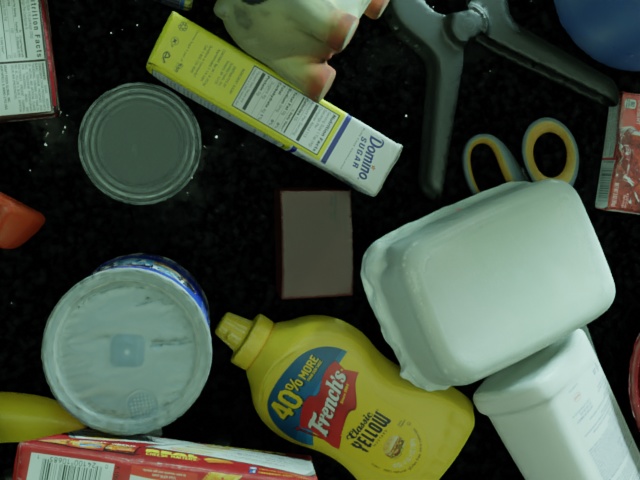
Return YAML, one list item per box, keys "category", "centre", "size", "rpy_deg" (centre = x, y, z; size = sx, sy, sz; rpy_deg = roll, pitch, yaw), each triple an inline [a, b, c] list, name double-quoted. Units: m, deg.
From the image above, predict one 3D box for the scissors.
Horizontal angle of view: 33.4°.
- category: "scissors"
  centre: [0.184, -0.005, 0.803]
  size: [0.096, 0.016, 0.201]
  rpy_deg: [-38, 96, -2]

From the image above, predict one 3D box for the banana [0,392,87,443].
- category: "banana"
  centre: [-0.267, 0.148, 0.759]
  size: [0.197, 0.037, 0.069]
  rpy_deg: [-25, 101, -4]

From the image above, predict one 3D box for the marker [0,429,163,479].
- category: "marker"
  centre: [-0.174, 0.155, 0.776]
  size: [0.121, 0.020, 0.020]
  rpy_deg: [-21, 95, -4]

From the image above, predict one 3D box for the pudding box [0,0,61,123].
- category: "pudding box"
  centre: [-0.242, -0.126, 0.743]
  size: [0.113, 0.039, 0.090]
  rpy_deg: [-6, 93, -7]

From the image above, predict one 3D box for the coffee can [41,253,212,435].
- category: "coffee can"
  centre: [-0.124, 0.064, 0.714]
  size: [0.102, 0.140, 0.103]
  rpy_deg: [0, 93, -6]

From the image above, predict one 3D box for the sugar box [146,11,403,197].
- category: "sugar box"
  centre: [-0.032, -0.092, 0.738]
  size: [0.176, 0.093, 0.048]
  rpy_deg: [27, 92, -7]

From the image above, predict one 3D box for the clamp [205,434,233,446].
- category: "clamp"
  centre: [-0.099, 0.237, 0.779]
  size: [0.171, 0.039, 0.120]
  rpy_deg: [-39, 90, -4]

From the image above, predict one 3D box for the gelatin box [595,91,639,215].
- category: "gelatin box"
  centre: [0.251, -0.062, 0.799]
  size: [0.073, 0.030, 0.089]
  rpy_deg: [7, 93, -7]

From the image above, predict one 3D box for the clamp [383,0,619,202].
- category: "clamp"
  centre: [0.115, -0.151, 0.774]
  size: [0.164, 0.036, 0.210]
  rpy_deg: [-21, 90, -9]

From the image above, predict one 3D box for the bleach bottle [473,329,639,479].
- category: "bleach bottle"
  centre: [0.207, 0.196, 0.780]
  size: [0.102, 0.068, 0.251]
  rpy_deg: [-35, 100, -46]

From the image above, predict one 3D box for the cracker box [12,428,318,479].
- category: "cracker box"
  centre: [-0.086, 0.163, 0.659]
  size: [0.164, 0.214, 0.072]
  rpy_deg: [8, 81, -1]

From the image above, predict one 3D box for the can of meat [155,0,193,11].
- category: "can of meat"
  centre: [-0.116, -0.219, 0.741]
  size: [0.084, 0.057, 0.102]
  rpy_deg: [17, 92, -8]

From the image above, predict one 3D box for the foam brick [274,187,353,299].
- category: "foam brick"
  centre: [-0.005, 0.001, 0.768]
  size: [0.053, 0.051, 0.078]
  rpy_deg: [-1, 94, -7]

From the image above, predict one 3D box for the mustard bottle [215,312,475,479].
- category: "mustard bottle"
  centre: [0.009, 0.109, 0.770]
  size: [0.191, 0.058, 0.096]
  rpy_deg: [33, 109, -5]

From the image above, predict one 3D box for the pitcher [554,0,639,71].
- category: "pitcher"
  centre: [0.265, -0.194, 0.687]
  size: [0.149, 0.243, 0.145]
  rpy_deg: [-32, 94, -10]

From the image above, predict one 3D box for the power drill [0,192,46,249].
- category: "power drill"
  centre: [-0.263, 0.049, 0.719]
  size: [0.184, 0.057, 0.187]
  rpy_deg: [27, 87, 15]

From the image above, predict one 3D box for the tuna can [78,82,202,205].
- category: "tuna can"
  centre: [-0.127, -0.068, 0.760]
  size: [0.086, 0.034, 0.086]
  rpy_deg: [0, 94, -6]

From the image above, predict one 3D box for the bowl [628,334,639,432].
- category: "bowl"
  centre: [0.299, 0.099, 0.801]
  size: [0.162, 0.055, 0.162]
  rpy_deg: [0, 94, -6]
